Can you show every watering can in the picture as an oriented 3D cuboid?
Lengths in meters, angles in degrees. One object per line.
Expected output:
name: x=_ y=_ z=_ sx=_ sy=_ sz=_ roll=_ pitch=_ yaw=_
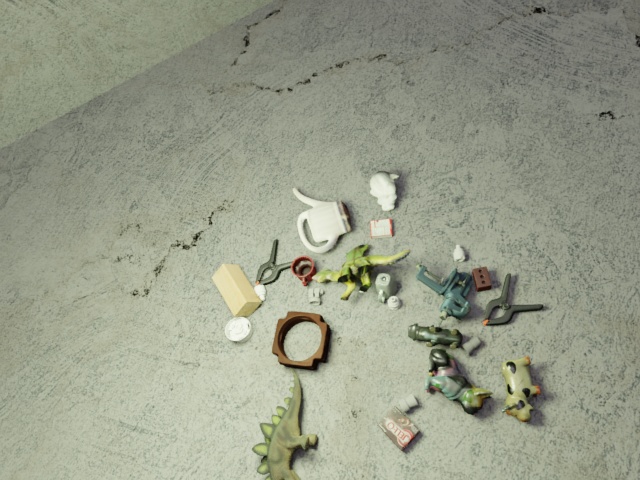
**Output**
watering can: x=0.007 y=-0.109 z=2.158 sx=0.224 sy=0.102 sz=0.355 roll=-18 pitch=59 yaw=4

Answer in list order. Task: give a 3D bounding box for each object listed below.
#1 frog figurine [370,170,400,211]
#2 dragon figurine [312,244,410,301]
frog figurine: x=0.262 y=-0.202 z=2.138 sx=0.137 sy=0.121 sz=0.161 roll=-4 pitch=67 yaw=51
dragon figurine: x=0.152 y=0.084 z=1.976 sx=0.408 sy=0.120 sz=0.248 roll=-28 pitch=28 yaw=14
